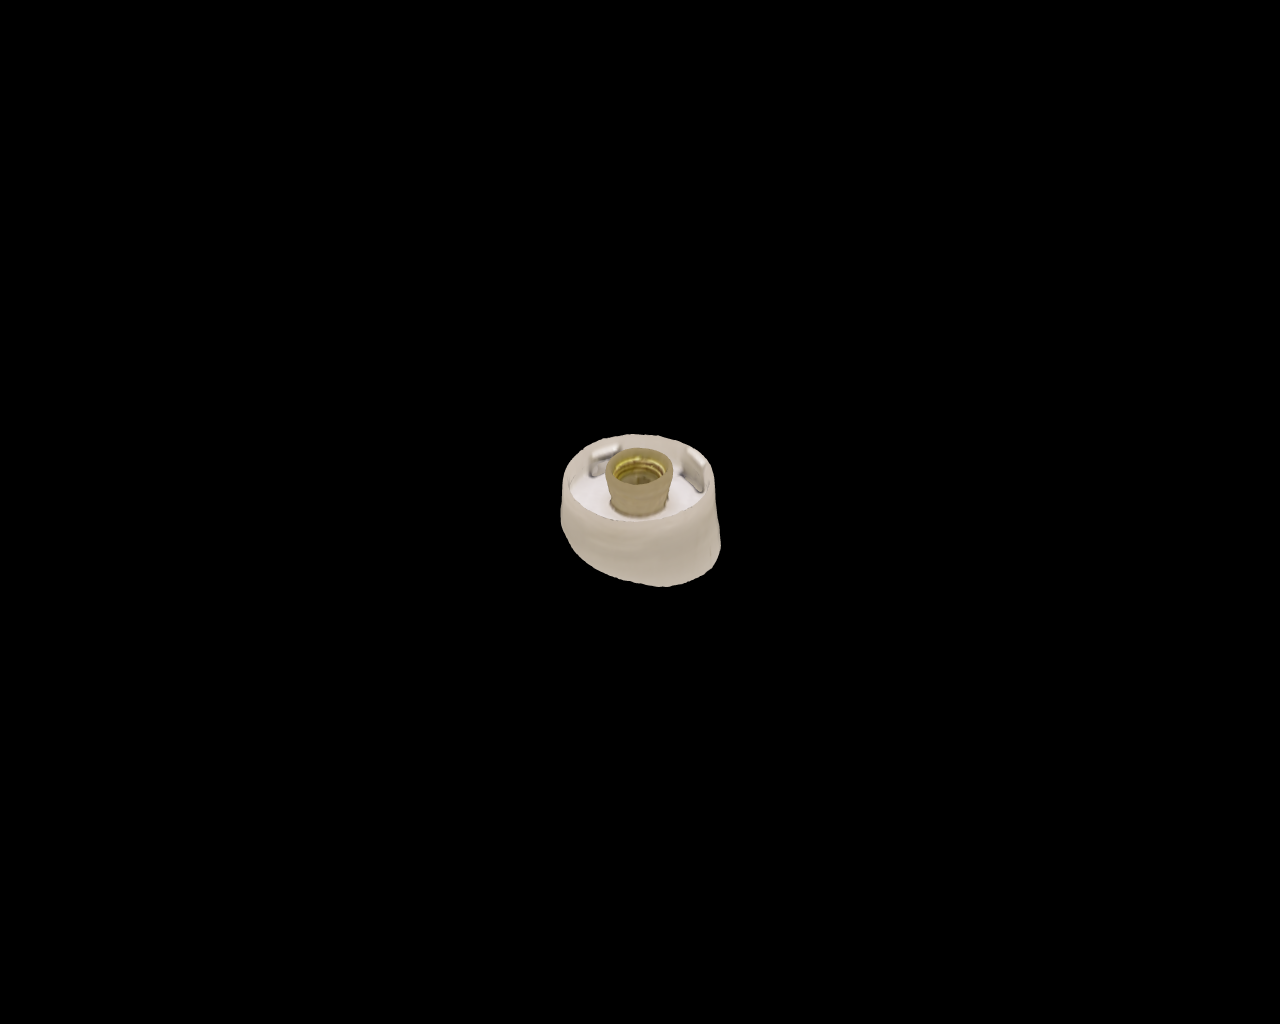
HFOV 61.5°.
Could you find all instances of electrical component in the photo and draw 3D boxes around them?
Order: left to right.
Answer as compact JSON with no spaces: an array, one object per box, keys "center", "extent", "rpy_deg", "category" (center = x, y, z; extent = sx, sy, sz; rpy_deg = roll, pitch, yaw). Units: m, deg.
[{"center":[0.001,-0.003,0.650],"extent":[0.099,0.064,0.099],"rpy_deg":[0,37,0],"category":"electrical component"}]
